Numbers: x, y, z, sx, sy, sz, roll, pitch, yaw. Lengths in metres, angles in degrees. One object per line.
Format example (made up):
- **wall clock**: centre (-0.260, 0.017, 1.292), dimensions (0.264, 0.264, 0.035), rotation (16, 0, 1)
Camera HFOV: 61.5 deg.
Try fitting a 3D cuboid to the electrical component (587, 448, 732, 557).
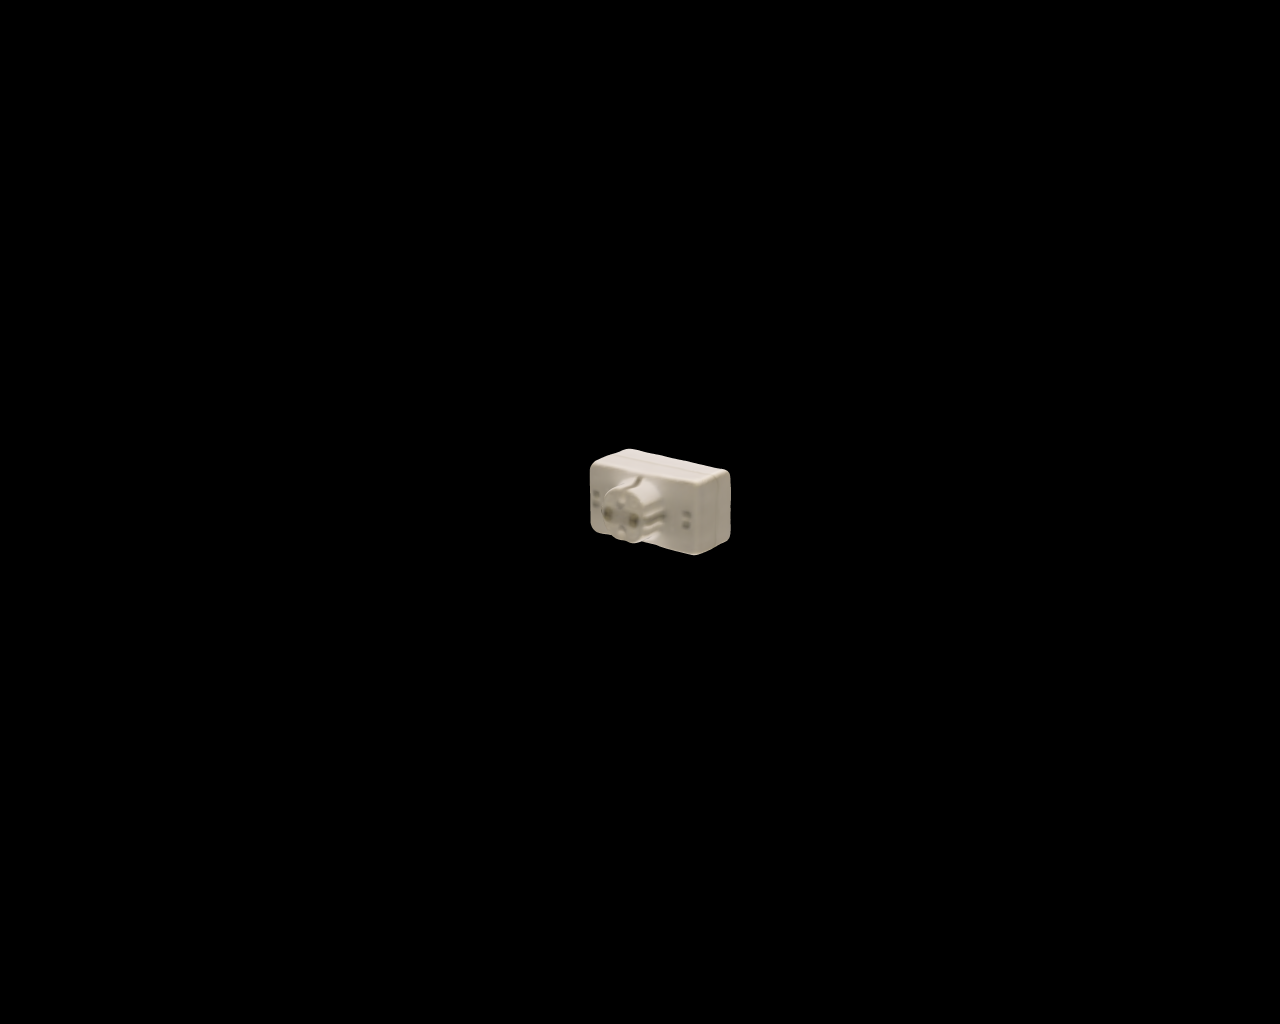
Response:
- **electrical component**: centre (0.001, -0.003, 0.650), dimensions (0.083, 0.047, 0.076), rotation (14, 22, 36)
